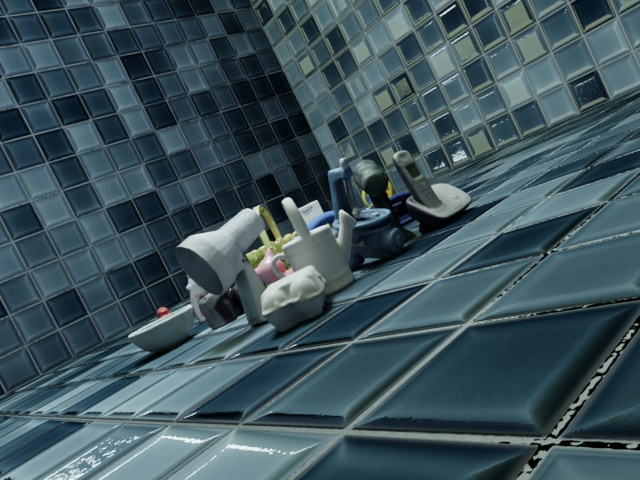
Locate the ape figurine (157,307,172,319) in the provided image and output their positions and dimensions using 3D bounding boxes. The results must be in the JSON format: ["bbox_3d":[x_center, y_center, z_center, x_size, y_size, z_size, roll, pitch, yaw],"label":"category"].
[{"bbox_3d":[-0.425,0.231,1.594,0.078,0.092,0.076,-28,4,-31],"label":"ape figurine"}]

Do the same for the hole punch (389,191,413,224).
[{"bbox_3d":[0.222,-0.086,1.651,0.108,0.091,0.101,-26,3,3],"label":"hole punch"}]

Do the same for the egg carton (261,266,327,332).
[{"bbox_3d":[-0.039,0.095,0.949,0.107,0.069,0.150,-26,3,3],"label":"egg carton"}]

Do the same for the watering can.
[{"bbox_3d":[-0.013,0.006,1.071,0.173,0.194,0.100,-27,4,-24],"label":"watering can"}]

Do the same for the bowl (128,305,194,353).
[{"bbox_3d":[-0.376,0.229,1.403,0.167,0.075,0.167,-26,3,2],"label":"bowl"}]

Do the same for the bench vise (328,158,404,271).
[{"bbox_3d":[0.047,-0.044,1.172,0.207,0.220,0.122,-24,4,27],"label":"bench vise"}]

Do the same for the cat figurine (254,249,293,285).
[{"bbox_3d":[-0.085,0.071,1.270,0.127,0.118,0.067,-24,4,29],"label":"cat figurine"}]

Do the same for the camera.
[{"bbox_3d":[-0.206,0.133,1.386,0.136,0.101,0.143,-25,3,17],"label":"camera"}]

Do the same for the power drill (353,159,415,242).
[{"bbox_3d":[0.136,-0.089,1.305,0.075,0.208,0.229,-26,3,2],"label":"power drill"}]

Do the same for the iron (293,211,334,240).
[{"bbox_3d":[0.013,0.005,1.367,0.259,0.141,0.118,-29,4,-41],"label":"iron"}]

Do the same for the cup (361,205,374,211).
[{"bbox_3d":[0.139,-0.039,1.509,0.091,0.095,0.118,-26,3,1],"label":"cup"}]

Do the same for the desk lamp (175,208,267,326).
[{"bbox_3d":[-0.146,0.058,1.108,0.204,0.213,0.117,-28,4,-34],"label":"desk lamp"}]

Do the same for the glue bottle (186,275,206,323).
[{"bbox_3d":[-0.345,0.145,1.634,0.078,0.173,0.037,-27,4,-17],"label":"glue bottle"}]

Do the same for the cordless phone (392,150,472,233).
[{"bbox_3d":[0.240,-0.123,1.258,0.094,0.185,0.148,-22,5,46],"label":"cordless phone"}]
